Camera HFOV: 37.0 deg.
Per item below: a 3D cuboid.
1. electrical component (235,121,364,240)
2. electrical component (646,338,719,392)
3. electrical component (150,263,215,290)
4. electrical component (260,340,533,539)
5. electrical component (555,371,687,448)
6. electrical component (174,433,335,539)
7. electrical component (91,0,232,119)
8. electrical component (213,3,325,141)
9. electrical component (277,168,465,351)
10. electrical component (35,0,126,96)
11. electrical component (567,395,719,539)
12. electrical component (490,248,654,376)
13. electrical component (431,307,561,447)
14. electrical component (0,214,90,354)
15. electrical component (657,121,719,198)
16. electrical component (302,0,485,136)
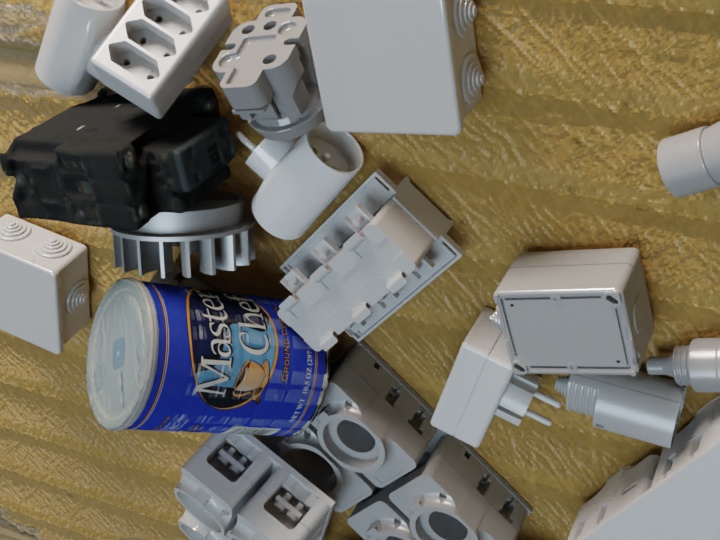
[{"bbox_3d":[-0.049,-0.071,0.718,0.079,0.043,0.077,42,131,-2],"label":"electrical component"},{"bbox_3d":[0.210,0.059,0.671,0.061,0.035,0.035,-4,119,34],"label":"electrical component"},{"bbox_3d":[-0.140,0.028,0.830,0.047,0.055,0.055,30,131,3],"label":"electrical component"},{"bbox_3d":[0.024,0.158,0.824,0.186,0.060,0.105,45,131,-6],"label":"electrical component"},{"bbox_3d":[0.168,0.085,0.705,0.081,0.043,0.043,14,127,21],"label":"electrical component"},{"bbox_3d":[-0.088,0.202,0.865,0.105,0.060,0.186,37,154,12],"label":"electrical component"},{"bbox_3d":[-0.124,-0.141,0.697,0.047,0.083,0.075,33,169,5],"label":"electrical component"},{"bbox_3d":[-0.051,-0.118,0.670,0.058,0.078,0.057,1,141,27],"label":"electrical component"},{"bbox_3d":[0.000,0.000,0.726,0.079,0.063,0.121,44,131,-5],"label":"electrical component"},{"bbox_3d":[-0.177,-0.151,0.733,0.079,0.043,0.077,36,132,2],"label":"electrical component"},{"bbox_3d":[0.233,0.164,0.713,0.105,0.060,0.186,38,132,0],"label":"electrical component"},{"bbox_3d":[0.129,0.024,0.673,0.096,0.061,0.061,-2,120,30],"label":"electrical component"},{"bbox_3d":[0.100,0.082,0.739,0.076,0.047,0.083,26,130,11],"label":"electrical component"},{"bbox_3d":[-0.273,0.010,0.894,0.100,0.048,0.099,21,129,15],"label":"electrical component"},{"bbox_3d":[0.197,-0.063,0.589,0.065,0.044,0.044,-16,113,41],"label":"electrical component"},{"bbox_3d":[0.022,-0.130,0.634,0.100,0.048,0.099,5,124,26],"label":"electrical component"}]
